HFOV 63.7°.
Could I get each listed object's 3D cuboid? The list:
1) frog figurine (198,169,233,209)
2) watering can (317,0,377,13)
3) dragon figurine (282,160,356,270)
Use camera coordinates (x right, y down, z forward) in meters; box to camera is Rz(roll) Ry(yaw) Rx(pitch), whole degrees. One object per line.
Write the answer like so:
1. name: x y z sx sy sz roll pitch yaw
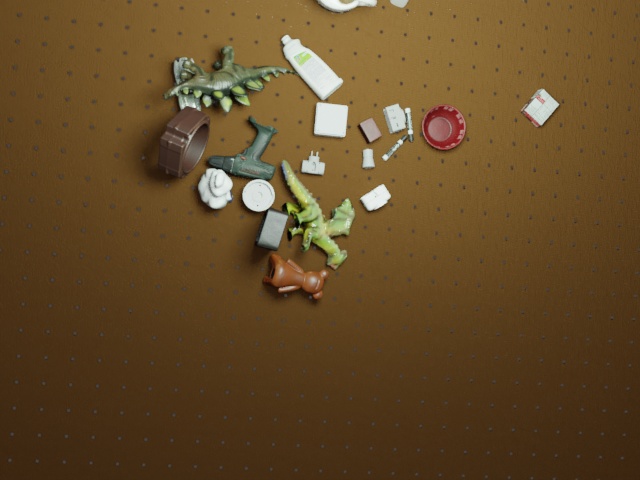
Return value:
1. frog figurine: -0.352 -0.172 1.725 0.123 0.160 0.137 -2 93 -5
2. watering can: 0.018 -0.833 1.729 0.347 0.228 0.102 10 110 -5
3. dragon figurine: 0.005 -0.091 1.808 0.244 0.122 0.409 -10 94 -23
